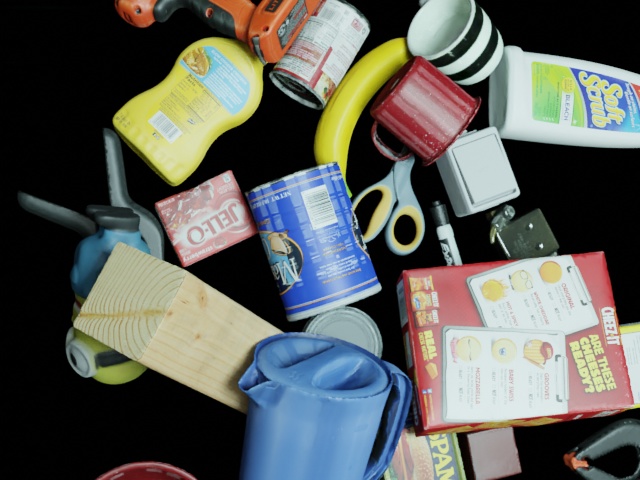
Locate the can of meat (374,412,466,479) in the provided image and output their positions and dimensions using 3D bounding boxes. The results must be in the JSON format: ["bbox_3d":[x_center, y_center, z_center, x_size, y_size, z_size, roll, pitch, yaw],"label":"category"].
[{"bbox_3d":[0.102,0.232,1.128,0.084,0.057,0.102,-11,88,-8],"label":"can of meat"}]

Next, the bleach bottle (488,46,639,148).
[{"bbox_3d":[0.316,-0.154,1.188,0.250,0.068,0.102,2,87,-12],"label":"bleach bottle"}]

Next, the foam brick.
[{"bbox_3d":[0.173,0.222,1.130,0.051,0.078,0.053,-10,88,-9],"label":"foam brick"}]

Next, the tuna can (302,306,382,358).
[{"bbox_3d":[0.021,0.113,1.132,0.086,0.034,0.086,1,86,-10],"label":"tuna can"}]

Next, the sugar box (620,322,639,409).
[{"bbox_3d":[0.317,0.142,1.178,0.176,0.048,0.093,-6,87,-7],"label":"sugar box"}]

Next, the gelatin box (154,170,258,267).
[{"bbox_3d":[-0.118,-0.022,1.117,0.089,0.030,0.073,-25,91,-10],"label":"gelatin box"}]

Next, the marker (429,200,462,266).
[{"bbox_3d":[0.144,0.015,1.167,0.020,0.020,0.121,-16,89,-11],"label":"marker"}]

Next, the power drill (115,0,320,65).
[{"bbox_3d":[-0.093,-0.273,1.093,0.188,0.057,0.184,26,75,20],"label":"power drill"}]

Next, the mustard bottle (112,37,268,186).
[{"bbox_3d":[-0.117,-0.153,1.110,0.096,0.058,0.191,44,81,1],"label":"mustard bottle"}]

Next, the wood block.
[{"bbox_3d":[-0.122,0.090,1.017,0.091,0.205,0.090,22,80,34],"label":"wood block"}]

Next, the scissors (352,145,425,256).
[{"bbox_3d":[0.104,-0.069,1.167,0.096,0.016,0.201,38,81,-7],"label":"scissors"}]

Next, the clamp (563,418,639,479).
[{"bbox_3d":[0.376,0.237,1.186,0.210,0.036,0.164,9,85,-9],"label":"clamp"}]

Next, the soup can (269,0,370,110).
[{"bbox_3d":[0.000,-0.199,1.130,0.068,0.068,0.102,32,81,-7],"label":"soup can"}]

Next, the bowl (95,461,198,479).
[{"bbox_3d":[-0.177,0.301,1.074,0.162,0.055,0.162,1,87,-10],"label":"bowl"}]

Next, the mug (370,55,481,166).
[{"bbox_3d":[0.100,-0.131,1.117,0.081,0.117,0.093,38,38,-9],"label":"mug"}]

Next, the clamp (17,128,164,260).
[{"bbox_3d":[-0.225,-0.015,1.094,0.120,0.039,0.171,-29,93,-1],"label":"clamp"}]

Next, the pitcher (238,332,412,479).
[{"bbox_3d":[-0.008,0.222,1.044,0.149,0.144,0.243,15,110,11],"label":"pitcher"}]

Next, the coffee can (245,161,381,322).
[{"bbox_3d":[-0.007,0.001,1.098,0.102,0.103,0.140,-19,90,-11],"label":"coffee can"}]

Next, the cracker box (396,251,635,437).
[{"bbox_3d":[0.193,0.107,1.090,0.213,0.072,0.164,-5,74,-6],"label":"cracker box"}]

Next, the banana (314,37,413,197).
[{"bbox_3d":[0.042,-0.145,1.152,0.069,0.037,0.198,30,84,-37],"label":"banana"}]
